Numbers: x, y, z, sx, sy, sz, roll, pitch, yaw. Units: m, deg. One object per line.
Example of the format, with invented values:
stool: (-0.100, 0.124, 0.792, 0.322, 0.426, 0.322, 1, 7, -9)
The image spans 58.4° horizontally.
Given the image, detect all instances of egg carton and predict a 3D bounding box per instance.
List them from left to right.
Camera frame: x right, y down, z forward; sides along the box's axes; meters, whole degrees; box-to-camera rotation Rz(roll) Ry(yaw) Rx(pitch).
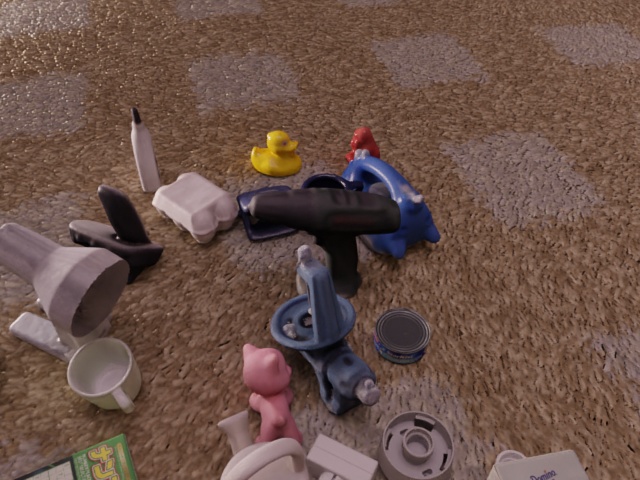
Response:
egg carton: (-0.227, -0.061, 1.052, 0.150, 0.069, 0.107, 31, 52, 26)

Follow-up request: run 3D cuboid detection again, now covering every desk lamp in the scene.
desk lamp: (-0.366, 0.078, 0.808, 0.202, 0.214, 0.118, 18, 48, 16)

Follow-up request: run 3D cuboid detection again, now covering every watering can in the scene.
watering can: (-0.066, 0.274, 0.637, 0.172, 0.194, 0.101, 30, 52, 26)

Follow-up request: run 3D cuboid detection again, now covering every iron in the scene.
iron: (0.108, -0.089, 1.039, 0.119, 0.141, 0.257, -23, 50, -22)

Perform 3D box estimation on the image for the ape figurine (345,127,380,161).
ape figurine: (0.087, -0.192, 1.176, 0.076, 0.092, 0.078, 14, 47, 12)

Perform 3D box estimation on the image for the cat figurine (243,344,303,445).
cat figurine: (-0.065, 0.201, 0.762, 0.067, 0.118, 0.127, -10, 46, -11)

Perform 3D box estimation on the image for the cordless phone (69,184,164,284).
cordless phone: (-0.345, -0.031, 0.936, 0.147, 0.185, 0.094, 17, 47, 15)

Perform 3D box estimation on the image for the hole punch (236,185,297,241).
hole punch: (-0.097, -0.065, 1.044, 0.109, 0.091, 0.101, -14, 47, -15)

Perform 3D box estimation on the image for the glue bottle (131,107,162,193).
glue bottle: (-0.335, -0.177, 1.090, 0.037, 0.173, 0.078, -10, 46, -11)

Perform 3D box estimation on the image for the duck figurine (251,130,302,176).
duck figurine: (-0.089, -0.183, 1.166, 0.104, 0.086, 0.077, 7, 45, 5)

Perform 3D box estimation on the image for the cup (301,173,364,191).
cup: (0.023, -0.063, 1.043, 0.118, 0.095, 0.091, -16, 48, -17)

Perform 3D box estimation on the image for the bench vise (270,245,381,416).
bench vise: (0.019, 0.117, 0.777, 0.206, 0.220, 0.122, 30, 52, 25)

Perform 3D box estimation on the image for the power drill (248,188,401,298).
power drill: (0.008, 0.003, 0.897, 0.230, 0.208, 0.075, -7, 46, -9)
